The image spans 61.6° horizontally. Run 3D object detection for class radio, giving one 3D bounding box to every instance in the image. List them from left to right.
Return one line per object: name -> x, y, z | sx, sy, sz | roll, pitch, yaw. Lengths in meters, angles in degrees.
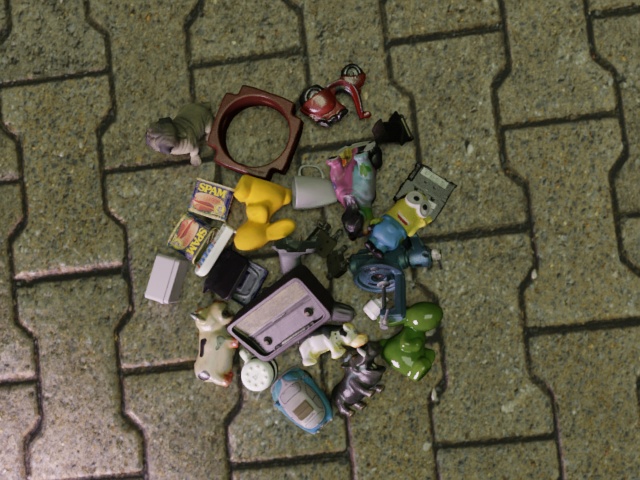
radio -> -0.085, 0.170, 1.218 | 0.229, 0.073, 0.131 | -37, 104, 24

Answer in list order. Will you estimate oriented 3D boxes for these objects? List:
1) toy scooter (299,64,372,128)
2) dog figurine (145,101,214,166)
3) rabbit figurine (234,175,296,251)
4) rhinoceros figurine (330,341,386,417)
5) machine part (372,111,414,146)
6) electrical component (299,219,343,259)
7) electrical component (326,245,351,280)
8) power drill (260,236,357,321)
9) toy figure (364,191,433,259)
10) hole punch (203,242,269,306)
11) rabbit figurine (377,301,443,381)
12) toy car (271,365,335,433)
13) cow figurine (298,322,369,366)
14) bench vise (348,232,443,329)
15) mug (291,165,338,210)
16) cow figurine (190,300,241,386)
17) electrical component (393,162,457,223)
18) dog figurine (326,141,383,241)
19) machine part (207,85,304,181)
toy scooter -> 0.049, -0.331, 1.300 | 0.184, 0.075, 0.135 | -32, 87, -4
dog figurine -> -0.319, -0.269, 1.252 | 0.121, 0.190, 0.172 | 15, 86, 2
rabbit figurine -> -0.141, -0.052, 1.278 | 0.162, 0.122, 0.173 | 20, 82, -14
rhinoceros figurine -> 0.093, 0.319, 1.248 | 0.112, 0.073, 0.190 | 43, 116, 28
machine part -> 0.172, -0.261, 1.272 | 0.039, 0.139, 0.084 | -21, 91, 41
electrical component -> -0.003, -0.002, 1.302 | 0.078, 0.045, 0.102 | 34, 92, -25
electrical component -> 0.041, 0.055, 1.287 | 0.021, 0.094, 0.063 | 7, 54, -33
power drill -> -0.029, 0.095, 1.258 | 0.232, 0.086, 0.207 | 1, 119, 9
toy figure -> 0.172, -0.039, 1.207 | 0.180, 0.089, 0.082 | -46, 117, -6
hole punch -> -0.200, 0.090, 1.289 | 0.116, 0.092, 0.142 | 27, 89, 43
rabbit figurine -> 0.216, 0.211, 1.248 | 0.159, 0.121, 0.170 | 30, 104, 24
toy car -> -0.043, 0.382, 1.255 | 0.109, 0.103, 0.161 | -41, 85, 1
cow figurine -> 0.026, 0.232, 1.278 | 0.167, 0.068, 0.098 | -19, 82, 1
bench vise -> 0.172, 0.092, 1.229 | 0.224, 0.128, 0.241 | -1, 53, 9
mug -> -0.012, -0.124, 1.294 | 0.107, 0.081, 0.109 | 0, 80, -12
cow figurine -> -0.253, 0.240, 1.282 | 0.127, 0.085, 0.194 | 11, 89, -3
electrical component -> 0.244, -0.103, 1.289 | 0.115, 0.058, 0.134 | 35, 89, 5
dog figurine -> 0.095, -0.108, 1.266 | 0.109, 0.191, 0.219 | -4, 111, 24
machine part -> -0.153, -0.253, 1.298 | 0.201, 0.087, 0.201 | 20, 89, 1
